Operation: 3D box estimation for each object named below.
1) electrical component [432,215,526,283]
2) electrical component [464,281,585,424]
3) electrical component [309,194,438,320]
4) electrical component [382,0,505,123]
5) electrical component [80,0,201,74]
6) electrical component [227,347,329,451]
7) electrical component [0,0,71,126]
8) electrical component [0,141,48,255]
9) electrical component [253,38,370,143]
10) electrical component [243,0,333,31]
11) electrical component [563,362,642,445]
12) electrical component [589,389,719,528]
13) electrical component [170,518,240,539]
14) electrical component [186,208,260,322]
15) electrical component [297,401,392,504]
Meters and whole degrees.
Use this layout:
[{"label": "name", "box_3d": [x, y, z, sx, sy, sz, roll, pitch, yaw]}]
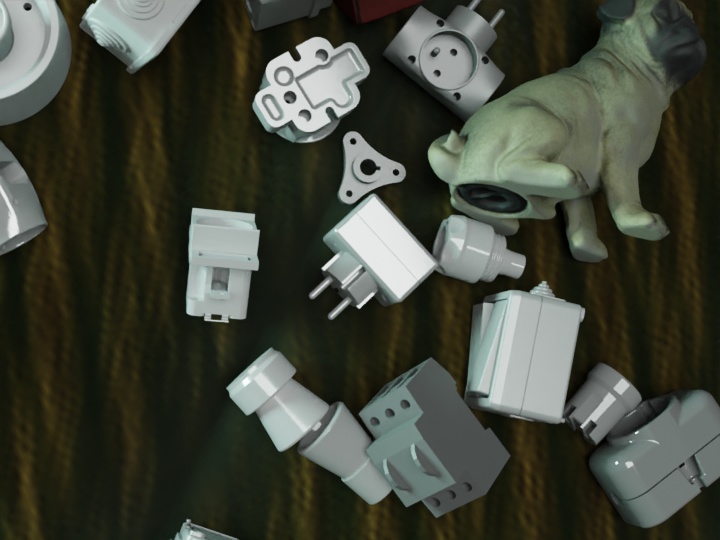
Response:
[{"label": "electrical component", "box_3d": [0.084, -0.011, 0.748, 0.062, 0.043, 0.043, 18, 81, -11]}, {"label": "electrical component", "box_3d": [0.109, 0.052, 0.737, 0.061, 0.062, 0.096, 14, 82, -10]}, {"label": "electrical component", "box_3d": [0.000, 0.000, 0.727, 0.077, 0.047, 0.065, -43, 94, -12]}, {"label": "electrical component", "box_3d": [0.070, -0.158, 0.756, 0.077, 0.044, 0.079, 38, 87, -5]}, {"label": "electrical component", "box_3d": [-0.133, -0.180, 0.693, 0.048, 0.100, 0.099, 39, 78, -19]}, {"label": "electrical component", "box_3d": [-0.054, 0.085, 0.709, 0.045, 0.045, 0.055, -43, 93, -12]}, {"label": "electrical component", "box_3d": [-0.242, -0.151, 0.686, 0.108, 0.060, 0.108, 1, 84, -12]}, {"label": "electrical component", "box_3d": [-0.241, -0.049, 0.668, 0.043, 0.079, 0.077, -31, 91, 11]}, {"label": "electrical component", "box_3d": [-0.036, -0.118, 0.727, 0.078, 0.057, 0.058, -32, 91, -13]}, {"label": "electrical component", "box_3d": [-0.059, -0.228, 0.723, 0.057, 0.078, 0.113, -19, 88, -10]}, {"label": "electrical component", "box_3d": [0.168, 0.095, 0.757, 0.040, 0.040, 0.046, 44, 83, -4]}, {"label": "electrical component", "box_3d": [0.212, 0.127, 0.754, 0.095, 0.054, 0.059, -34, 92, -13]}, {"label": "electrical component", "box_3d": [-0.089, 0.201, 0.681, 0.096, 0.062, 0.061, 21, 81, -9]}, {"label": "electrical component", "box_3d": [-0.091, -0.003, 0.699, 0.042, 0.081, 0.063, 6, 105, -11]}, {"label": "electrical component", "box_3d": [-0.004, 0.125, 0.718, 0.065, 0.044, 0.044, 42, 78, -10]}]
